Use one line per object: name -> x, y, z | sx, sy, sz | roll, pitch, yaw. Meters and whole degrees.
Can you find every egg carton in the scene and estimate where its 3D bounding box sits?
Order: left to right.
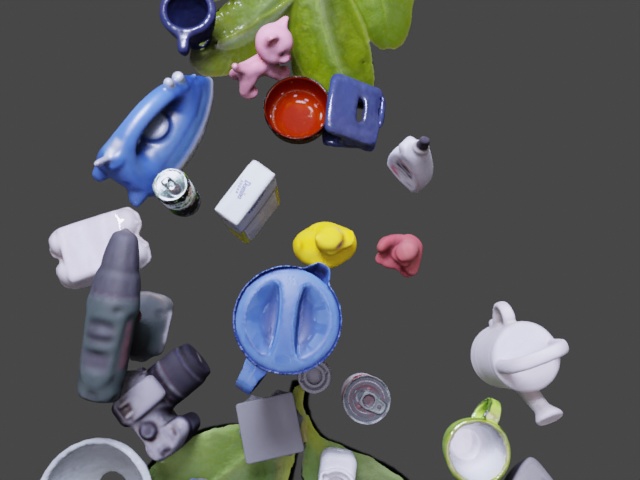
egg carton -> -0.348, 0.015, 0.911 | 0.150, 0.069, 0.107 | -19, 80, -4

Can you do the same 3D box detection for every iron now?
iron -> -0.262, -0.188, 0.913 | 0.118, 0.141, 0.258 | 33, 81, 5

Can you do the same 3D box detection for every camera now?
camera -> -0.226, 0.233, 0.856 | 0.137, 0.101, 0.143 | -39, 82, -7

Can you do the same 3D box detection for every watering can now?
watering can -> 0.296, 0.175, 0.826 | 0.101, 0.194, 0.173 | -39, 82, -7

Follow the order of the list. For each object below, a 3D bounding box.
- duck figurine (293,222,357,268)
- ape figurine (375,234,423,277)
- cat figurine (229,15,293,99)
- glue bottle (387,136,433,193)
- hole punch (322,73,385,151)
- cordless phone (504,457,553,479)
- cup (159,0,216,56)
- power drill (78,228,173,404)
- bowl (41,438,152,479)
duck figurine -> 0.008, 0.003, 0.909 | 0.104, 0.086, 0.077 | -6, 79, -2
ape figurine -> 0.131, 0.021, 0.904 | 0.076, 0.092, 0.078 | -27, 81, -5
cat figurine -> -0.093, -0.308, 0.949 | 0.128, 0.118, 0.067 | -34, 81, -6
glue bottle -> 0.147, -0.128, 0.891 | 0.078, 0.173, 0.037 | 44, 82, 7
hole punch -> 0.057, -0.211, 0.947 | 0.101, 0.091, 0.109 | 7, 79, 1
cordless phone -> 0.328, 0.392, 0.791 | 0.094, 0.185, 0.147 | -36, 82, -7
cup -> -0.216, -0.353, 0.968 | 0.091, 0.095, 0.118 | 4, 79, 0
power drill -> -0.277, 0.112, 0.823 | 0.075, 0.208, 0.230 | 9, 79, 1
bowl -> -0.319, 0.374, 0.842 | 0.167, 0.075, 0.167 | 0, 79, -1
